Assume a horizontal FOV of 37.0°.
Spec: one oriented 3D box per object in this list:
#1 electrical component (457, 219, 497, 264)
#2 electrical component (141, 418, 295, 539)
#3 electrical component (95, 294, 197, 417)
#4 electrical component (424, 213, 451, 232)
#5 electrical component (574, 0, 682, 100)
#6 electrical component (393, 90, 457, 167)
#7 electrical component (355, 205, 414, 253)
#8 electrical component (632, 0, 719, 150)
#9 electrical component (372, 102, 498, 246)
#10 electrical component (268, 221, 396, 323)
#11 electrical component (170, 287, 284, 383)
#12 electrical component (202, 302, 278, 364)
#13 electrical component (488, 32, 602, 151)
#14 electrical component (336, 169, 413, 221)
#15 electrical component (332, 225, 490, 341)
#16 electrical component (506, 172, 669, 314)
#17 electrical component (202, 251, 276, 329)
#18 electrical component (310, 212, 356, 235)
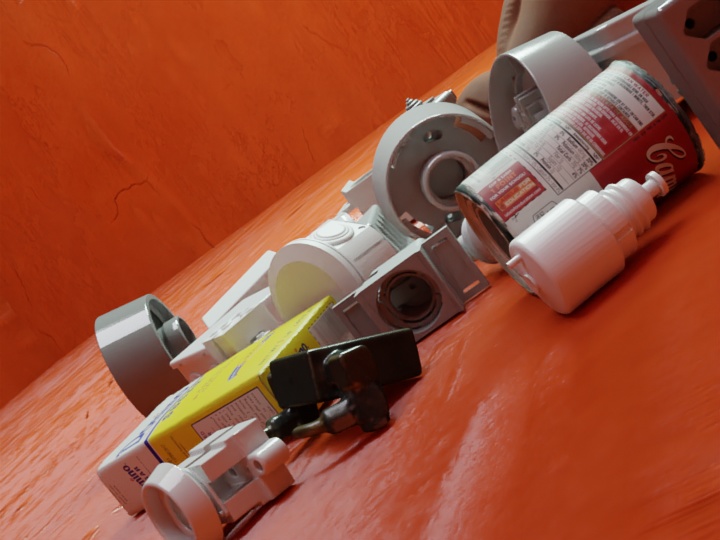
[{"bbox_3d":[0.078,-0.023,0.610,0.048,0.048,0.062,-43,3,-36],"label":"electrical component"},{"bbox_3d":[-0.071,0.105,0.519,0.055,0.048,0.066,-34,5,-37],"label":"electrical component"},{"bbox_3d":[-0.173,0.072,0.931,0.060,0.108,0.108,-31,9,3],"label":"electrical component"},{"bbox_3d":[0.069,-0.052,0.803,0.055,0.048,0.066,-45,8,4],"label":"electrical component"},{"bbox_3d":[0.190,-0.139,0.659,0.113,0.057,0.078,-27,7,-5],"label":"electrical component"},{"bbox_3d":[0.064,-0.102,0.910,0.061,0.096,0.062,-45,10,-23],"label":"electrical component"},{"bbox_3d":[0.000,0.000,0.795,0.075,0.047,0.083,-45,6,12],"label":"electrical component"},{"bbox_3d":[0.166,-0.095,0.494,0.047,0.083,0.075,-37,8,2],"label":"electrical component"},{"bbox_3d":[0.058,-0.065,0.742,0.099,0.099,0.064,-37,14,0],"label":"electrical component"},{"bbox_3d":[-0.015,0.010,0.690,0.080,0.080,0.051,-29,7,47],"label":"electrical component"},{"bbox_3d":[-0.087,0.058,0.831,0.100,0.048,0.100,-43,10,-33],"label":"electrical component"},{"bbox_3d":[-0.072,0.058,0.744,0.048,0.055,0.066,-42,9,-28],"label":"electrical component"},{"bbox_3d":[0.115,-0.090,0.646,0.064,0.099,0.099,-32,8,-5],"label":"electrical component"},{"bbox_3d":[0.022,-0.066,1.009,0.081,0.063,0.042,-35,10,20],"label":"electrical component"},{"bbox_3d":[0.030,0.012,0.620,0.081,0.042,0.064,-35,7,11],"label":"electrical component"},{"bbox_3d":[0.102,-0.015,0.470,0.078,0.040,0.040,-38,8,-7],"label":"electrical component"},{"bbox_3d":[-0.088,0.032,0.945,0.099,0.048,0.100,-46,11,-6],"label":"electrical component"},{"bbox_3d":[-0.021,-0.014,0.942,0.056,0.050,0.089,-40,8,-7],"label":"electrical component"}]
